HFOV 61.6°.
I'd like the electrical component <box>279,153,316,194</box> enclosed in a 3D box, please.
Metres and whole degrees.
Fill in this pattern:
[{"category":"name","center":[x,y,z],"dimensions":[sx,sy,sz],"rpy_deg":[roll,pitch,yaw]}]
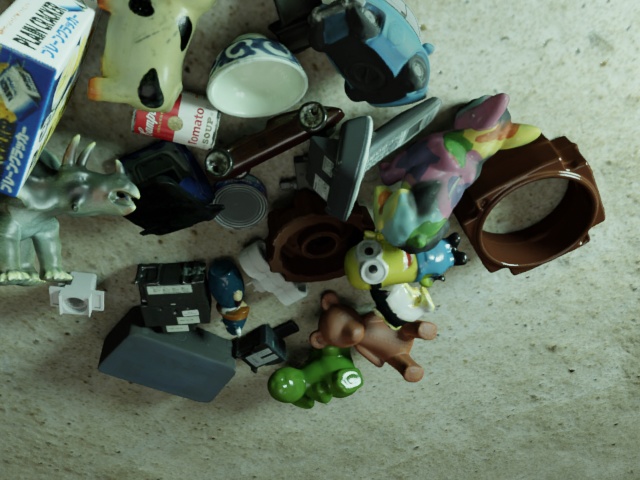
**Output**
[{"category":"electrical component","center":[-0.015,-0.098,0.791],"dimensions":[0.094,0.021,0.063],"rpy_deg":[-8,131,0]}]

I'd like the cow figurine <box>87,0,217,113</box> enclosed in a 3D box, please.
[{"category":"cow figurine","center":[-0.174,-0.237,0.590],"dimensions":[0.127,0.085,0.194],"rpy_deg":[12,105,-13]}]

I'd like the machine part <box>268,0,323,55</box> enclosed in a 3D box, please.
[{"category":"machine part","center":[-0.032,-0.283,0.621],"dimensions":[0.084,0.039,0.138],"rpy_deg":[-12,133,10]}]

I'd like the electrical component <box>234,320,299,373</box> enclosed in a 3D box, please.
[{"category":"electrical component","center":[-0.095,0.199,1.023],"dimensions":[0.119,0.048,0.074],"rpy_deg":[-23,130,14]}]

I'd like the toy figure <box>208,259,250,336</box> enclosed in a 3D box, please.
[{"category":"toy figure","center":[-0.152,0.103,0.921],"dimensions":[0.058,0.064,0.154],"rpy_deg":[-16,131,-11]}]

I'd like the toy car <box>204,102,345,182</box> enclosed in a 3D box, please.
[{"category":"toy car","center":[-0.064,-0.133,0.715],"dimensions":[0.202,0.089,0.053],"rpy_deg":[-25,87,13]}]

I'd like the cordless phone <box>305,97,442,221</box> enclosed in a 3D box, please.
[{"category":"cordless phone","center":[0.078,-0.120,0.727],"dimensions":[0.184,0.089,0.146],"rpy_deg":[-33,163,-17]}]

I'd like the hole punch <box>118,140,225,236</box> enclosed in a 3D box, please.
[{"category":"hole punch","center":[-0.217,-0.072,0.750],"dimensions":[0.142,0.092,0.115],"rpy_deg":[-19,145,18]}]

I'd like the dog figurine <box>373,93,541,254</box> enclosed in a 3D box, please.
[{"category":"dog figurine","center":[0.181,-0.096,0.723],"dimensions":[0.108,0.191,0.219],"rpy_deg":[34,134,-23]}]

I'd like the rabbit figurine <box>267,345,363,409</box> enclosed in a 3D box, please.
[{"category":"rabbit figurine","center":[-0.024,0.264,1.045],"dimensions":[0.170,0.121,0.159],"rpy_deg":[-9,155,-19]}]

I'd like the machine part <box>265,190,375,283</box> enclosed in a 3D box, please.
[{"category":"machine part","center":[-0.002,-0.003,0.838],"dimensions":[0.179,0.056,0.179],"rpy_deg":[-9,140,-8]}]

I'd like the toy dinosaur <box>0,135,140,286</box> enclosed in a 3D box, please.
[{"category":"toy dinosaur","center":[-0.424,-0.029,0.724],"dimensions":[0.405,0.192,0.131],"rpy_deg":[-7,175,34]}]

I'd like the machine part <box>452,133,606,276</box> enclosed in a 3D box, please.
[{"category":"machine part","center":[0.322,-0.049,0.835],"dimensions":[0.201,0.087,0.200],"rpy_deg":[-27,129,17]}]

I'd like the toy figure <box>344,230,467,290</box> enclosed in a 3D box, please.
[{"category":"toy figure","center":[0.127,0.034,0.820],"dimensions":[0.180,0.082,0.089],"rpy_deg":[-8,142,-14]}]

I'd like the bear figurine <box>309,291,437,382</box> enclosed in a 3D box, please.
[{"category":"bear figurine","center":[0.091,0.170,0.974],"dimensions":[0.196,0.132,0.120],"rpy_deg":[20,89,-27]}]

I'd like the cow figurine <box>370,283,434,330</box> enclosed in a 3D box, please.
[{"category":"cow figurine","center":[0.112,0.072,0.909],"dimensions":[0.098,0.068,0.167],"rpy_deg":[-36,105,12]}]

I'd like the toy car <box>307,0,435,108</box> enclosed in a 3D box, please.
[{"category":"toy car","center":[0.065,-0.235,0.631],"dimensions":[0.109,0.103,0.161],"rpy_deg":[-1,149,46]}]

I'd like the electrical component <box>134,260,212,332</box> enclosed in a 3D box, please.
[{"category":"electrical component","center":[-0.244,0.099,0.910],"dimensions":[0.115,0.058,0.134],"rpy_deg":[0,131,-5]}]

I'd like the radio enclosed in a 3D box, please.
[{"category":"radio","center":[-0.275,0.216,0.999],"dimensions":[0.229,0.073,0.131],"rpy_deg":[26,122,-28]}]
